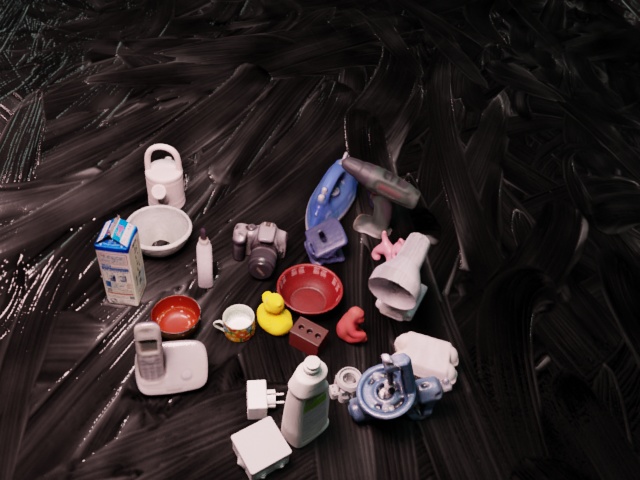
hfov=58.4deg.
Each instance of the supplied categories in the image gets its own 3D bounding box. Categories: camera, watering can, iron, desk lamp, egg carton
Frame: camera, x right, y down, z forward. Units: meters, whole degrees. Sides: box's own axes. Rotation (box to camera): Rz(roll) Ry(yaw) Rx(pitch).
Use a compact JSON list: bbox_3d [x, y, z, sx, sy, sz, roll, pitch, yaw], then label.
[{"bbox_3d":[-0.157,0.024,1.458,0.143,0.101,0.137,7,44,-1],"label":"camera"},{"bbox_3d":[-0.418,-0.171,1.547,0.101,0.194,0.172,-14,48,-21],"label":"watering can"},{"bbox_3d":[0.028,-0.134,1.618,0.118,0.141,0.258,19,45,11],"label":"iron"},{"bbox_3d":[0.195,0.096,1.360,0.117,0.213,0.203,24,46,15],"label":"desk lamp"},{"bbox_3d":[0.237,0.271,1.293,0.150,0.069,0.107,15,45,6],"label":"egg carton"}]

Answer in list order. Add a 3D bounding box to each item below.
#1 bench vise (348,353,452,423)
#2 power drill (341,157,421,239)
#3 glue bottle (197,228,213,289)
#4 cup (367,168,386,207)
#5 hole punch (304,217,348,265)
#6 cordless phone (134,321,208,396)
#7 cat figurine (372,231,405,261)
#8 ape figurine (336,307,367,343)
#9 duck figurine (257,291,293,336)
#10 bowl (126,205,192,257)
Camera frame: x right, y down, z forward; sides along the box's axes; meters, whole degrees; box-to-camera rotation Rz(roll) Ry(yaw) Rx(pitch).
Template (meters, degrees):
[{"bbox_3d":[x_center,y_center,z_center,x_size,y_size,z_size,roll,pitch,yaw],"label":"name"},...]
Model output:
[{"bbox_3d":[0.167,0.283,1.161,0.208,0.220,0.121,-17,50,-24],"label":"bench vise"},{"bbox_3d":[0.153,-0.110,1.566,0.229,0.208,0.076,19,45,10],"label":"power drill"},{"bbox_3d":[-0.277,0.035,1.375,0.037,0.173,0.078,-3,45,-12],"label":"glue bottle"},{"bbox_3d":[0.178,-0.148,1.690,0.091,0.095,0.118,11,44,2],"label":"cup"},{"bbox_3d":[0.014,0.005,1.511,0.101,0.091,0.108,-9,47,-18],"label":"hole punch"},{"bbox_3d":[-0.305,0.231,1.164,0.148,0.185,0.094,-6,46,-15],"label":"cordless phone"},{"bbox_3d":[0.201,0.028,1.499,0.067,0.118,0.127,-24,53,-29],"label":"cat figurine"},{"bbox_3d":[0.079,0.192,1.331,0.076,0.092,0.078,7,44,-2],"label":"ape figurine"},{"bbox_3d":[-0.104,0.165,1.334,0.078,0.086,0.104,-23,52,-28],"label":"duck figurine"},{"bbox_3d":[-0.412,-0.010,1.471,0.167,0.075,0.167,5,44,-4],"label":"bowl"}]
